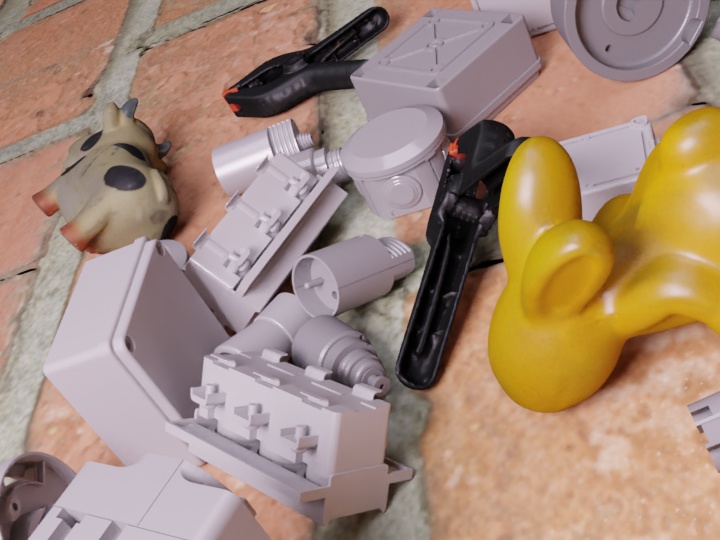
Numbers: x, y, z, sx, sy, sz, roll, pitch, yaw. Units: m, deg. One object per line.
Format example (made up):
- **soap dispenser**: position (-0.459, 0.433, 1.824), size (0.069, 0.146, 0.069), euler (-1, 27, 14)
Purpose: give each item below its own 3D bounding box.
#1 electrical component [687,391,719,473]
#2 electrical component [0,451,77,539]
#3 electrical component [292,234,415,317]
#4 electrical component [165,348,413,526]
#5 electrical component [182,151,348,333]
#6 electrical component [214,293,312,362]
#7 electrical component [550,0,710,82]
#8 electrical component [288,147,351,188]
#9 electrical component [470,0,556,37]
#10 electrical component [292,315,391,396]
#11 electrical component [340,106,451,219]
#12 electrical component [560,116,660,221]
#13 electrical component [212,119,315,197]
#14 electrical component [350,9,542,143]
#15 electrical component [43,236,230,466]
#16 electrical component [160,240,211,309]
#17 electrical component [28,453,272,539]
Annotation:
- **electrical component**: position (0.180, 0.069, 0.496), size (0.046, 0.040, 0.040), euler (-25, 33, 13)
- **electrical component**: position (-0.179, 0.150, 0.590), size (0.064, 0.099, 0.099), euler (-19, 34, 24)
- **electrical component**: position (0.000, 0.000, 0.701), size (0.043, 0.043, 0.081), euler (12, 24, 44)
- **electrical component**: position (-0.040, 0.086, 0.594), size (0.079, 0.063, 0.121), euler (-2, 12, -43)
- **electrical component**: position (-0.070, -0.022, 0.759), size (0.121, 0.063, 0.078), euler (-55, 2, -35)
- **electrical component**: position (-0.057, 0.046, 0.693), size (0.044, 0.044, 0.065), euler (6, 42, 40)
- **electrical component**: position (0.192, -0.198, 0.785), size (0.108, 0.108, 0.060), euler (-26, 27, 3)
- **electrical component**: position (-0.031, -0.076, 0.834), size (0.078, 0.040, 0.040), euler (-18, 35, 14)
- **electrical component**: position (0.144, -0.238, 0.907), size (0.096, 0.061, 0.061), euler (-15, 36, 18)
- **electrical component**: position (-0.009, 0.055, 0.645), size (0.040, 0.040, 0.078), euler (-40, 35, -17)
- **electrical component**: position (0.030, -0.080, 0.787), size (0.080, 0.051, 0.080), euler (-19, 35, 14)
- **electrical component**: position (0.150, -0.044, 0.647), size (0.096, 0.061, 0.061), euler (-14, 36, 19)
- **electrical component**: position (-0.076, -0.094, 0.887), size (0.081, 0.043, 0.043), euler (-20, 35, 12)
- **electrical component**: position (0.068, -0.156, 0.858), size (0.109, 0.056, 0.109), euler (-43, 37, -23)
- **electrical component**: position (-0.133, 0.055, 0.673), size (0.056, 0.108, 0.108), euler (-19, 35, 18)
- **electrical component**: position (-0.152, 0.020, 0.783), size (0.080, 0.051, 0.080), euler (-19, 35, 14)
- **electrical component**: position (-0.062, 0.150, 0.458), size (0.089, 0.150, 0.061), euler (2, 45, 37)
